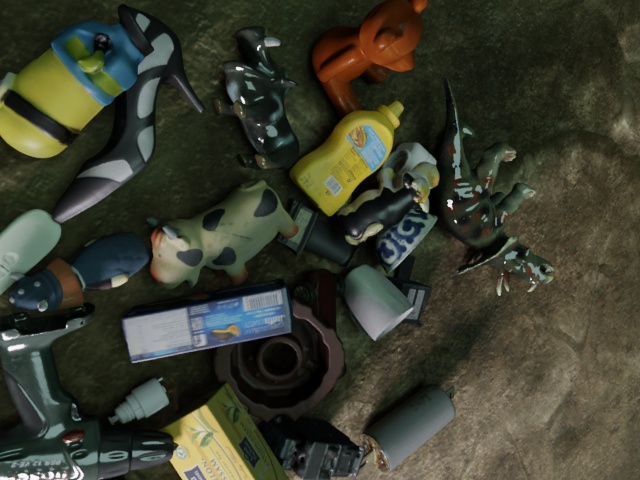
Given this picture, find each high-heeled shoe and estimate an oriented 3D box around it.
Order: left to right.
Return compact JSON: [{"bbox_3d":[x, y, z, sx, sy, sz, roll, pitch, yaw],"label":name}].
[{"bbox_3d":[-0.243,-0.145,0.609,0.249,0.086,0.145,-47,110,-19],"label":"high-heeled shoe"}]

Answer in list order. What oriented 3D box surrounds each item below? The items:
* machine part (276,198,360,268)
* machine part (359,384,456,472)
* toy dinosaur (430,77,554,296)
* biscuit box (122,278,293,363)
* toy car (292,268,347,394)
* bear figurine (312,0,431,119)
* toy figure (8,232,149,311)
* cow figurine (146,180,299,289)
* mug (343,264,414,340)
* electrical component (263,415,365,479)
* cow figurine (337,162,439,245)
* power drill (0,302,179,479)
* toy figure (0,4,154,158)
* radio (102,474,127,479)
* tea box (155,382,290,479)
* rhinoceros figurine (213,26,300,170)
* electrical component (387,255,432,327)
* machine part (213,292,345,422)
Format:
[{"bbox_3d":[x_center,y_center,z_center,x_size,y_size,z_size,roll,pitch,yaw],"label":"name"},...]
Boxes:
[{"bbox_3d":[-0.002,-0.002,0.817,0.138,0.039,0.084,27,74,-32],"label":"machine part"},{"bbox_3d":[0.157,0.329,0.952,0.243,0.079,0.079,-26,111,-28],"label":"machine part"},{"bbox_3d":[0.265,-0.068,0.947,0.404,0.131,0.192,46,71,-24],"label":"toy dinosaur"},{"bbox_3d":[-0.135,0.098,0.672,0.203,0.063,0.059,-10,96,-6],"label":"biscuit box"},{"bbox_3d":[-0.002,0.143,0.829,0.089,0.053,0.202,-15,107,-53],"label":"toy car"},{"bbox_3d":[0.080,-0.253,0.736,0.131,0.196,0.120,46,68,-32],"label":"bear figurine"},{"bbox_3d":[-0.272,0.041,0.614,0.154,0.064,0.057,-31,130,-37],"label":"toy figure"},{"bbox_3d":[-0.134,-0.007,0.696,0.195,0.086,0.127,-40,123,-20],"label":"cow figurine"},{"bbox_3d":[0.080,0.098,0.856,0.081,0.109,0.107,-26,70,-35],"label":"mug"},{"bbox_3d":[-0.018,0.308,0.806,0.134,0.115,0.058,22,83,-37],"label":"electrical component"},{"bbox_3d":[0.106,-0.057,0.805,0.167,0.098,0.068,-27,122,12],"label":"cow figurine"},{"bbox_3d":[-0.286,0.179,0.613,0.232,0.086,0.207,-5,104,-21],"label":"power drill"},{"bbox_3d":[-0.252,-0.160,0.552,0.180,0.089,0.082,-36,162,-3],"label":"toy figure"},{"bbox_3d":[-0.300,0.391,0.649,0.131,0.073,0.229,-2,99,-34],"label":"radio"},{"bbox_3d":[-0.123,0.286,0.698,0.098,0.068,0.169,-34,91,18],"label":"tea box"},{"bbox_3d":[-0.075,-0.183,0.715,0.112,0.073,0.190,-26,111,-28],"label":"rhinoceros figurine"},{"bbox_3d":[0.151,0.087,0.926,0.075,0.048,0.119,15,93,-36],"label":"electrical component"},{"bbox_3d":[-0.057,0.161,0.751,0.179,0.056,0.179,-1,98,-7],"label":"machine part"}]
